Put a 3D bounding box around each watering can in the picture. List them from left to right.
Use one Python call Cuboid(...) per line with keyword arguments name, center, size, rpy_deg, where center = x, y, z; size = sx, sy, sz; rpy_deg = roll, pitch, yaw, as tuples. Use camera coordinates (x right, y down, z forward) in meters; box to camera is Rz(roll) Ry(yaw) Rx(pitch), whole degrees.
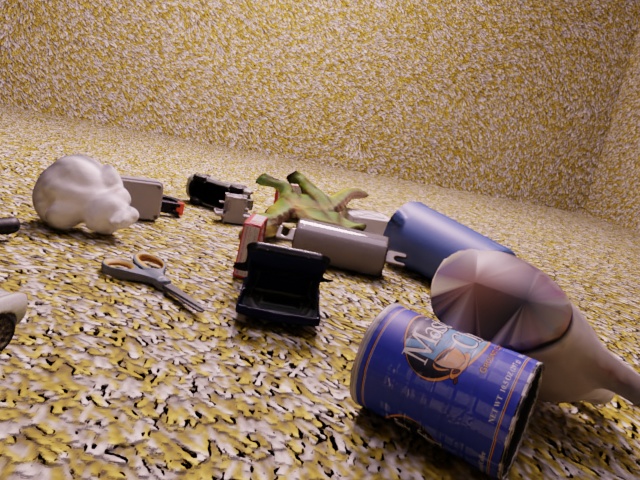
Cuboid(name="watering can", center=(0.250, 0.115, 0.530), size=(0.350, 0.105, 0.221), rpy_deg=(20, -19, 51))

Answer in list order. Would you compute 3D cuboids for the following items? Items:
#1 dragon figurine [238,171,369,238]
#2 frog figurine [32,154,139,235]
Cuboid(name="dragon figurine", center=(0.003, -0.057, 1.129), size=(0.412, 0.120, 0.246), rpy_deg=(-8, 31, -31))
Cuboid(name="frog figurine", center=(-0.384, -0.065, 0.847), size=(0.161, 0.120, 0.139), rpy_deg=(30, 53, 32))
